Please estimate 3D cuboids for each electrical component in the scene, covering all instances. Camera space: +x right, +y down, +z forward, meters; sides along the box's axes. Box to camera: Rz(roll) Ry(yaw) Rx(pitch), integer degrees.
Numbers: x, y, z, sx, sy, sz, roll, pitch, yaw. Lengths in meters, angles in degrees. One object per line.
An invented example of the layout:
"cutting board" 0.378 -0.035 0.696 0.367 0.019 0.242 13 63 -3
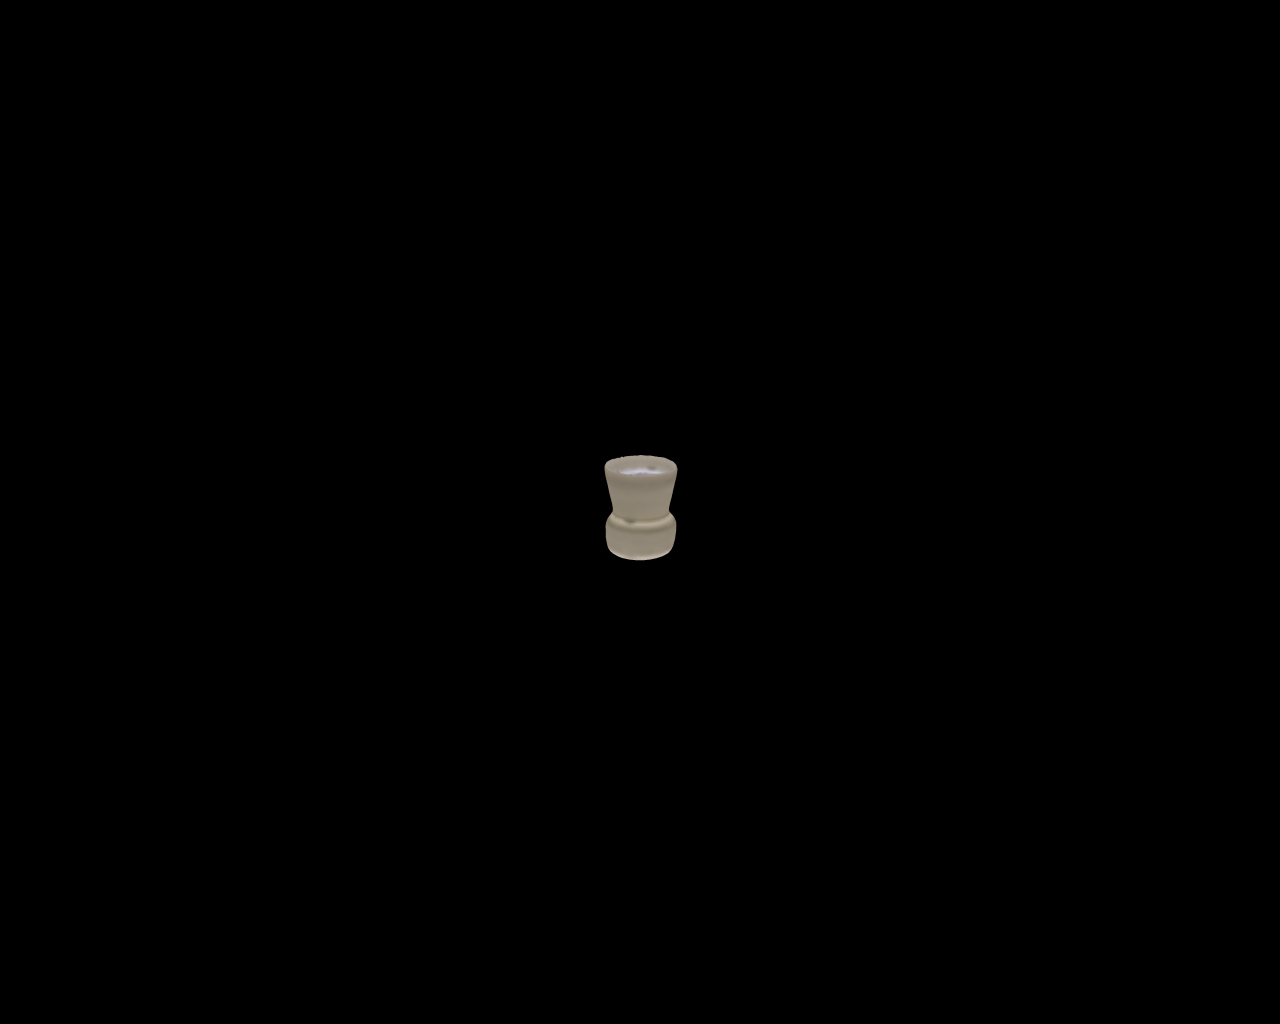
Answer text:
"electrical component" 0.001 -0.003 0.650 0.045 0.055 0.045 0 19 0
